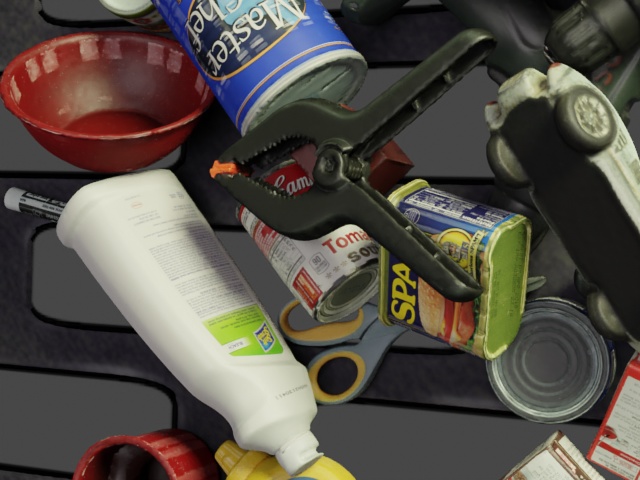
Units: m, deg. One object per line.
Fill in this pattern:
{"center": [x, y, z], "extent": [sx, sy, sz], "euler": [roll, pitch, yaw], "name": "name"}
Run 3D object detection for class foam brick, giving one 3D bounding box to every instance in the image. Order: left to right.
{"center": [0.024, -0.057, 0.757], "extent": [0.051, 0.078, 0.053], "euler": [-43, 76, 14], "name": "foam brick"}

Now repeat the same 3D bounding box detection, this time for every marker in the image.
{"center": [-0.205, -0.020, 0.876], "extent": [0.121, 0.020, 0.020], "euler": [15, 95, 21], "name": "marker"}

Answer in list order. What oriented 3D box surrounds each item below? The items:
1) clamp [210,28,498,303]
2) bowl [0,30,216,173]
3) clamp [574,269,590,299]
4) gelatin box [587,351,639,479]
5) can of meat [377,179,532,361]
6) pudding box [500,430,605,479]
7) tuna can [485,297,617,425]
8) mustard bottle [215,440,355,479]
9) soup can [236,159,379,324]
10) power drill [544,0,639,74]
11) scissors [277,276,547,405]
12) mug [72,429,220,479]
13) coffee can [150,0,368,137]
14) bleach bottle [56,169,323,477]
{"center": [0.019, -0.037, 0.683], "extent": [0.210, 0.036, 0.164], "euler": [-7, 79, 33], "name": "clamp"}
{"center": [-0.157, -0.098, 0.807], "extent": [0.162, 0.161, 0.055], "euler": [20, 130, 20], "name": "bowl"}
{"center": [0.260, 0.049, 0.683], "extent": [0.171, 0.039, 0.120], "euler": [48, 122, 9], "name": "clamp"}
{"center": [0.222, 0.122, 0.688], "extent": [0.073, 0.030, 0.089], "euler": [26, 126, 20], "name": "gelatin box"}
{"center": [0.088, 0.021, 0.703], "extent": [0.084, 0.057, 0.102], "euler": [20, 123, 35], "name": "can of meat"}
{"center": [0.150, 0.200, 0.723], "extent": [0.090, 0.039, 0.114], "euler": [48, 115, 14], "name": "pudding box"}
{"center": [0.157, 0.082, 0.728], "extent": [0.086, 0.033, 0.086], "euler": [0, 90, 21], "name": "tuna can"}
{"center": [-0.002, 0.213, 0.776], "extent": [0.192, 0.058, 0.096], "euler": [38, 102, 17], "name": "mustard bottle"}
{"center": [-0.005, 0.001, 0.765], "extent": [0.068, 0.068, 0.102], "euler": [-45, 66, 15], "name": "soup can"}
{"center": [0.253, -0.109, 0.638], "extent": [0.184, 0.057, 0.187], "euler": [-36, 104, 14], "name": "power drill"}
{"center": [0.063, 0.074, 0.773], "extent": [0.202, 0.016, 0.096], "euler": [-1, 88, 22], "name": "scissors"}
{"center": [-0.121, 0.199, 0.809], "extent": [0.093, 0.081, 0.117], "euler": [-39, 77, 16], "name": "mug"}
{"center": [-0.046, -0.150, 0.767], "extent": [0.103, 0.102, 0.140], "euler": [-39, 74, 16], "name": "coffee can"}
{"center": [-0.086, 0.064, 0.778], "extent": [0.251, 0.102, 0.068], "euler": [54, 133, 18], "name": "bleach bottle"}
